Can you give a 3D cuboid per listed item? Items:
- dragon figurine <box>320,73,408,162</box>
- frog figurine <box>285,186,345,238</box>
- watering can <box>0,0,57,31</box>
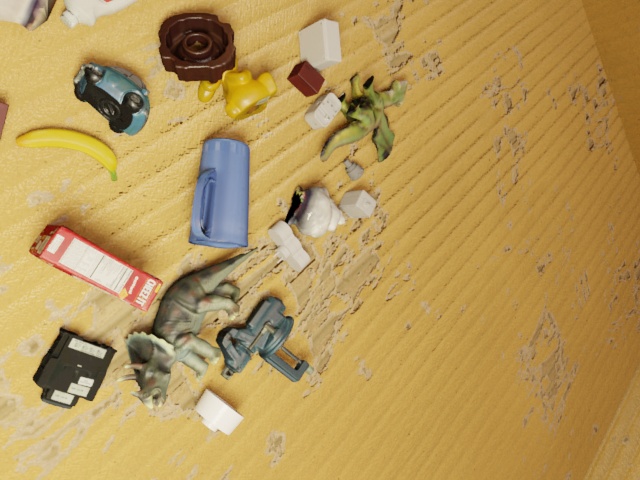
[{"bbox_3d":[0.146,-0.322,1.471,0.239,0.122,0.416,43,65,-36],"label":"dragon figurine"},{"bbox_3d":[0.004,-0.067,1.339,0.159,0.120,0.140,19,58,-23],"label":"frog figurine"},{"bbox_3d":[-0.603,-0.451,0.918,0.222,0.103,0.352,23,74,-35],"label":"watering can"}]
